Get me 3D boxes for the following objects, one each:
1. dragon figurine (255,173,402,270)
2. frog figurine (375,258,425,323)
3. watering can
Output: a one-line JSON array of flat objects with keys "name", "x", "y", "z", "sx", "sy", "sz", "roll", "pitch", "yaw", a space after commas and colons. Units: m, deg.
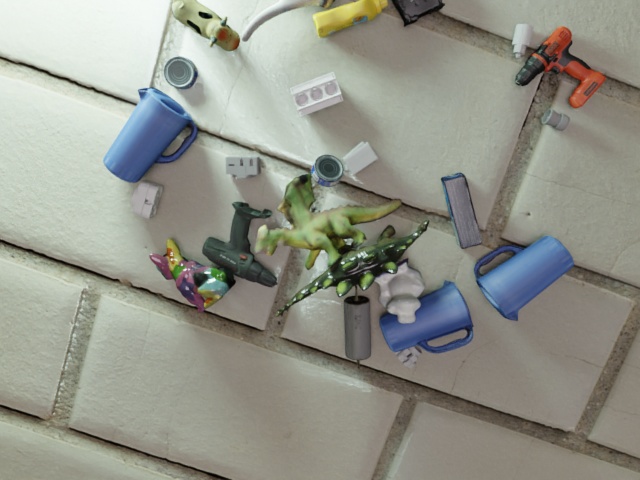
[{"name": "dragon figurine", "x": 0.004, "y": -0.070, "z": 1.394, "sx": 0.413, "sy": 0.241, "sz": 0.122, "roll": -38, "pitch": 9, "yaw": -12}, {"name": "frog figurine", "x": 0.229, "y": 0.150, "z": 1.413, "sx": 0.138, "sy": 0.161, "sz": 0.121, "roll": -22, "pitch": -18, "yaw": -8}, {"name": "watering can", "x": -0.062, "y": -0.645, "z": 1.298, "sx": 0.224, "sy": 0.345, "sz": 0.105, "roll": 17, "pitch": 9, "yaw": -3}]
